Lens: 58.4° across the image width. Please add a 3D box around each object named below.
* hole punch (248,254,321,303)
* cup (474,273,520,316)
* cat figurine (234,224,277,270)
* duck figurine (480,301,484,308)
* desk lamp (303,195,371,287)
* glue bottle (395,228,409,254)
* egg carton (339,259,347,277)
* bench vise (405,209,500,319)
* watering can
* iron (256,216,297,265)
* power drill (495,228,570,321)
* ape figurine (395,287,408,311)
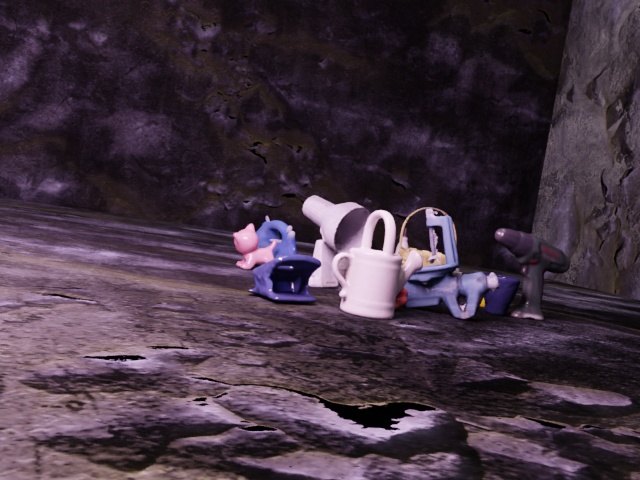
[{"bbox_3d":[-0.066,0.066,1.065,0.109,0.091,0.100,7,3,-40],"label":"hole punch"},{"bbox_3d":[0.414,0.130,1.378,0.117,0.095,0.092,11,3,38],"label":"cup"},{"bbox_3d":[-0.172,0.018,1.492,0.128,0.118,0.067,8,3,-23],"label":"cat figurine"},{"bbox_3d":[0.442,0.134,1.513,0.105,0.086,0.077,8,3,-23],"label":"duck figurine"},{"bbox_3d":[0.013,0.005,1.366,0.118,0.213,0.202,7,3,-45],"label":"desk lamp"},{"bbox_3d":[0.249,0.048,1.757,0.037,0.173,0.078,10,2,14],"label":"glue bottle"},{"bbox_3d":[0.121,0.089,1.523,0.151,0.069,0.107,8,3,-26],"label":"egg carton"},{"bbox_3d":[0.276,0.050,1.232,0.207,0.220,0.121,9,2,0],"label":"bench vise"},{"bbox_3d":[0.107,0.042,1.064,0.100,0.194,0.173,12,3,45],"label":"watering can"},{"bbox_3d":[-0.115,0.010,1.619,0.119,0.141,0.257,8,3,-31],"label":"iron"},{"bbox_3d":[0.510,0.087,1.410,0.230,0.208,0.075,8,3,-25],"label":"power drill"},{"bbox_3d":[0.145,0.096,1.165,0.078,0.092,0.076,9,2,-15],"label":"ape figurine"}]
